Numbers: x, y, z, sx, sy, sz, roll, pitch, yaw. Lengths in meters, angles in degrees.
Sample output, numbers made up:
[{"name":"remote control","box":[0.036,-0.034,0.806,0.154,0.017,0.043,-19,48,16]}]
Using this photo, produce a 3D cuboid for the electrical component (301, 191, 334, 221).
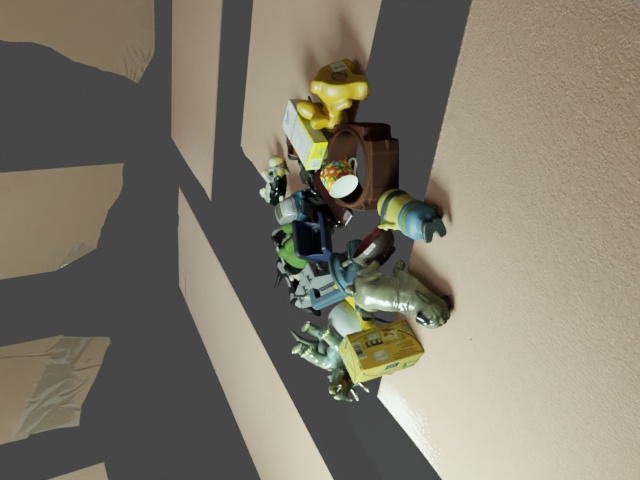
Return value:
[{"name":"electrical component","box":[-0.017,-0.097,1.525,0.119,0.075,0.047,36,129,49]}]

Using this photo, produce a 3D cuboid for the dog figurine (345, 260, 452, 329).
[{"name":"dog figurine","box":[0.165,0.129,1.148,0.191,0.172,0.121,-138,35,-61]}]

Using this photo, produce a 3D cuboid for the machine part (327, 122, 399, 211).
[{"name":"machine part","box":[0.096,-0.175,1.269,0.202,0.087,0.200,23,118,57]}]

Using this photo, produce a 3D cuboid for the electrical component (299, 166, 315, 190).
[{"name":"electrical component","box":[-0.038,-0.199,1.589,0.063,0.021,0.094,-54,50,54]}]

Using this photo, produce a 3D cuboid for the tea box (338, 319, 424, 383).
[{"name":"tea box","box":[0.139,0.252,1.228,0.098,0.169,0.068,64,147,33]}]

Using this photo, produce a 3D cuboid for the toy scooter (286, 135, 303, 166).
[{"name":"toy scooter","box":[-0.052,-0.286,1.536,0.184,0.075,0.135,-145,52,-60]}]

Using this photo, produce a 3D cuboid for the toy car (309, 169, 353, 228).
[{"name":"toy car","box":[0.038,-0.116,1.435,0.089,0.053,0.202,-56,48,26]}]

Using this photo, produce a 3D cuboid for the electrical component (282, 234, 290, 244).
[{"name":"electrical component","box":[-0.074,0.023,1.659,0.045,0.078,0.102,58,-168,-62]}]

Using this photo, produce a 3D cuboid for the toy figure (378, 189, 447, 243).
[{"name":"toy figure","box":[0.191,-0.053,1.131,0.180,0.082,0.089,-147,63,-61]}]

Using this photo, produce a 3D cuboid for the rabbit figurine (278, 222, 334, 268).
[{"name":"rabbit figurine","box":[-0.038,-0.007,1.540,0.170,0.159,0.121,-45,47,40]}]

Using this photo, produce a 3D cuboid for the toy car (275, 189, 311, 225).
[{"name":"toy car","box":[-0.081,-0.085,1.624,0.161,0.103,0.109,-44,60,61]}]

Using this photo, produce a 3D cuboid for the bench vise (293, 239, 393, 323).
[{"name":"bench vise","box":[0.060,0.121,1.348,0.241,0.128,0.224,-27,62,28]}]

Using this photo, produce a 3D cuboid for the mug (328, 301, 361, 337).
[{"name":"mug","box":[0.084,0.234,1.435,0.107,0.081,0.109,40,150,42]}]

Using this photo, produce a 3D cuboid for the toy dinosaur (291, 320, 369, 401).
[{"name":"toy dinosaur","box":[0.033,0.322,1.506,0.192,0.131,0.405,40,175,-10]}]

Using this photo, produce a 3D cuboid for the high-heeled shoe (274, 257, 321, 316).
[{"name":"high-heeled shoe","box":[-0.057,0.135,1.717,0.249,0.086,0.145,29,93,37]}]

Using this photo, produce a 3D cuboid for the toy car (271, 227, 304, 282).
[{"name":"toy car","box":[-0.095,0.042,1.714,0.056,0.073,0.202,64,-179,-62]}]

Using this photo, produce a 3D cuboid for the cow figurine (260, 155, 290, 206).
[{"name":"cow figurine","box":[-0.142,-0.187,1.745,0.098,0.068,0.167,52,145,35]}]

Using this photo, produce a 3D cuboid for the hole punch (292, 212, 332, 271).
[{"name":"hole punch","box":[-0.003,-0.004,1.401,0.092,0.115,0.142,-22,66,28]}]

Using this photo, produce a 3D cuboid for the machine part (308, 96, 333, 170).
[{"name":"machine part","box":[0.003,-0.274,1.425,0.079,0.079,0.243,-51,55,56]}]

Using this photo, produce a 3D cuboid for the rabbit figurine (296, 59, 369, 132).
[{"name":"rabbit figurine","box":[0.034,-0.324,1.299,0.122,0.162,0.173,50,159,26]}]
